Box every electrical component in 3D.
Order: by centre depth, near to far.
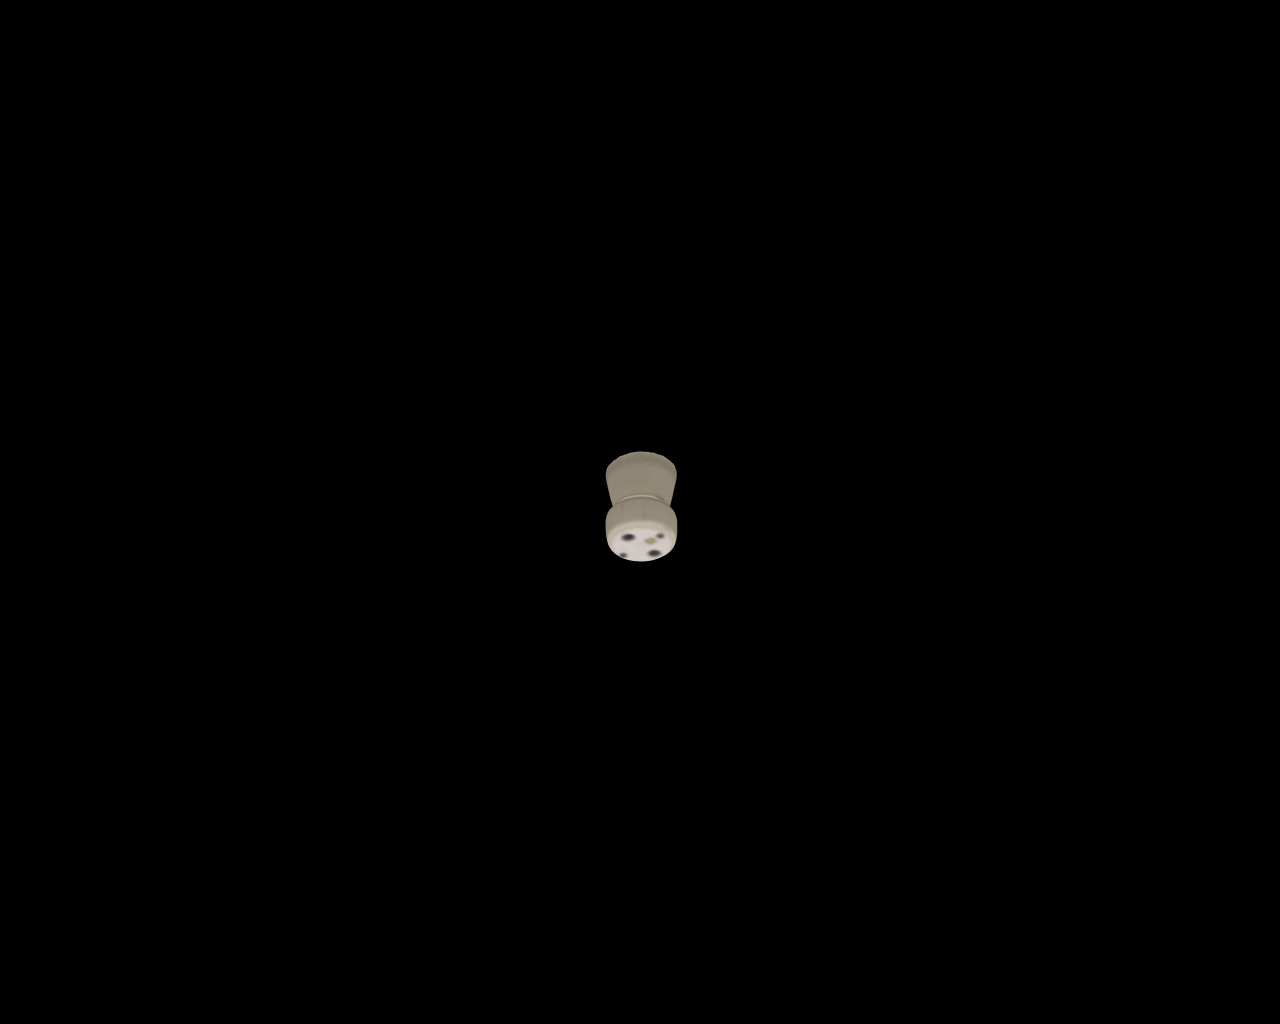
[{"bbox_3d":[0.001,-0.003,0.650,0.045,0.055,0.044,0,-35,0],"label":"electrical component"}]
